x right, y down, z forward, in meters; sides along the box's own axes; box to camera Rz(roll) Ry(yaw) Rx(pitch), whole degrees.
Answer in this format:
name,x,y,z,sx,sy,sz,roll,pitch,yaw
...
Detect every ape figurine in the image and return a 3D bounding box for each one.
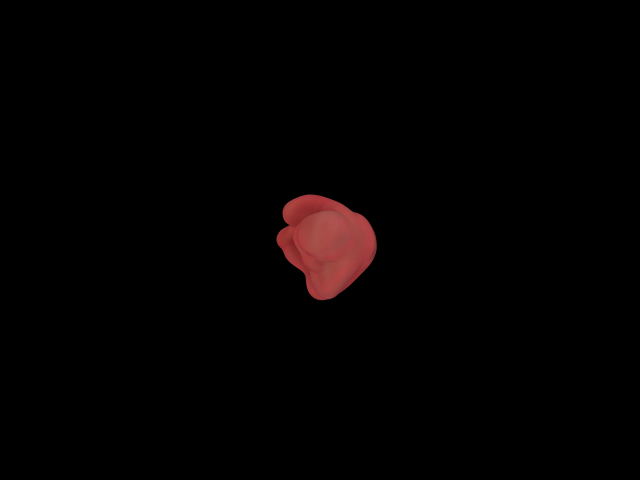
name,x,y,z,sx,sy,sz,roll,pitch,yaw
ape figurine,0.004,0.001,0.400,0.076,0.092,0.078,0,77,0
